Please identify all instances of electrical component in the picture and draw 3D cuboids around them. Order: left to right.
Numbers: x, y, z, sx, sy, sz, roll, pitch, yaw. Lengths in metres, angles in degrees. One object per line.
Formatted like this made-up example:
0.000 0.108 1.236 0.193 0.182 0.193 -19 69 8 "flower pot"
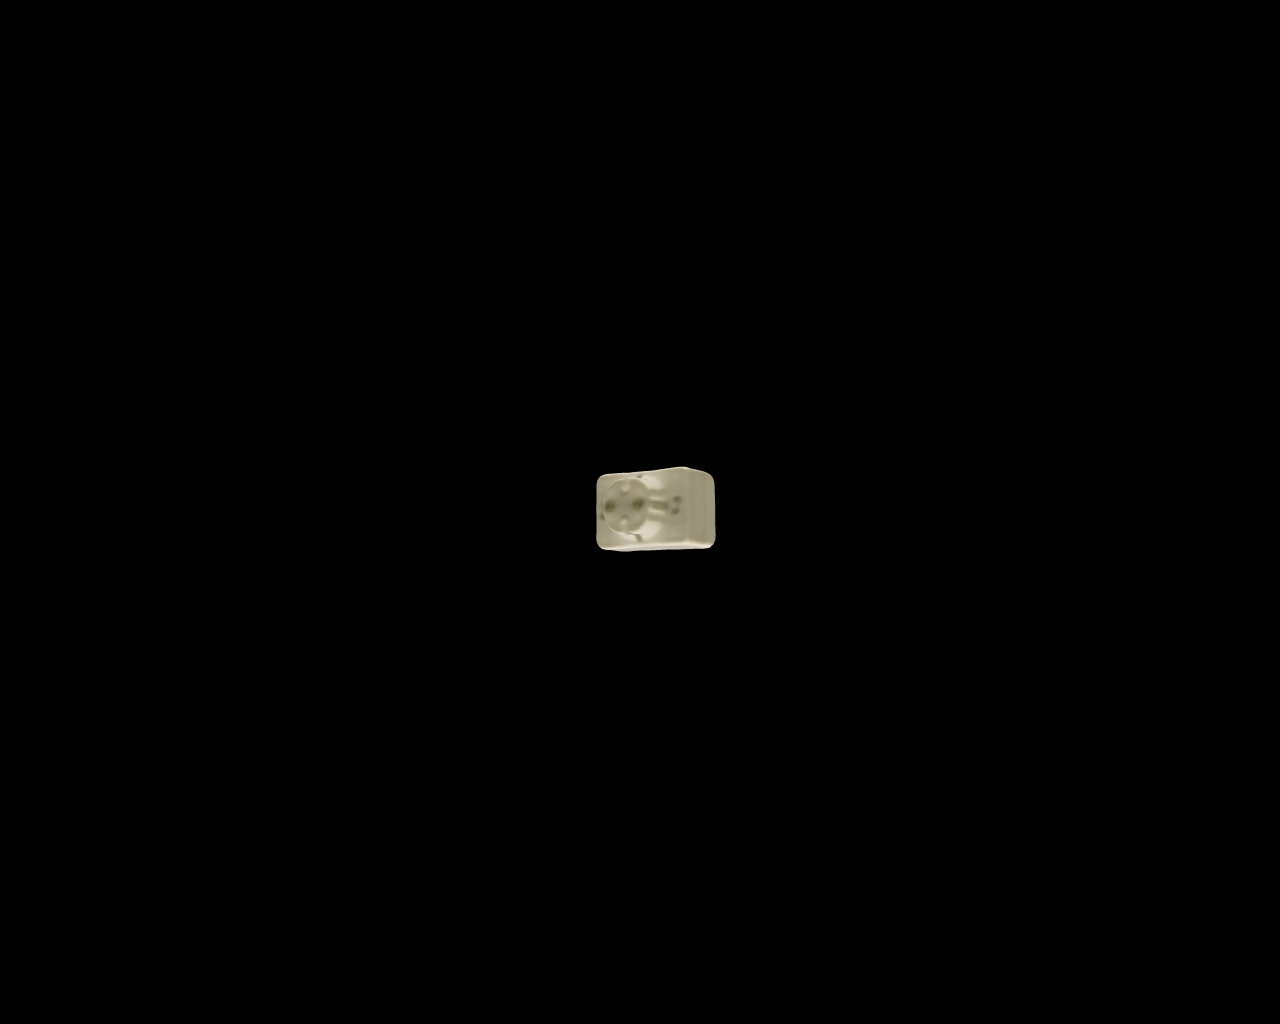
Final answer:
0.001 -0.003 0.650 0.066 0.047 0.077 -4 -7 29 "electrical component"
